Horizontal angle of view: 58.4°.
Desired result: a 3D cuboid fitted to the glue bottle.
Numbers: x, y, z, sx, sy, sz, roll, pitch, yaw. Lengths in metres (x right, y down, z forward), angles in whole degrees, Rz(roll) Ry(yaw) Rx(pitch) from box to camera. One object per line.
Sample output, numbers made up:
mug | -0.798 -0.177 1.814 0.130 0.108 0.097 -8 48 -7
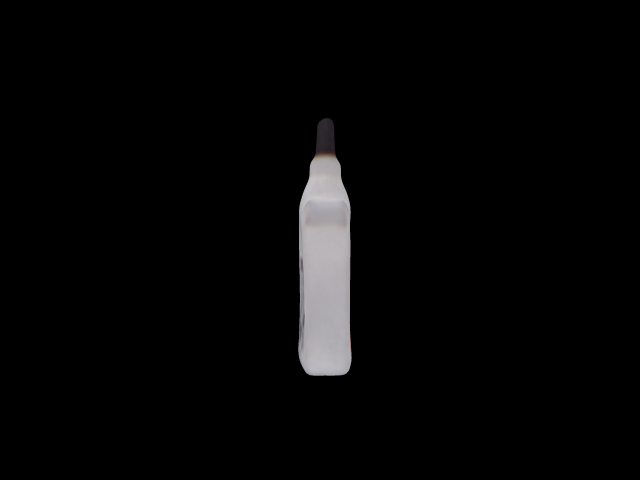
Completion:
glue bottle | 0.004 0.001 0.400 0.037 0.173 0.078 0 0 -4
